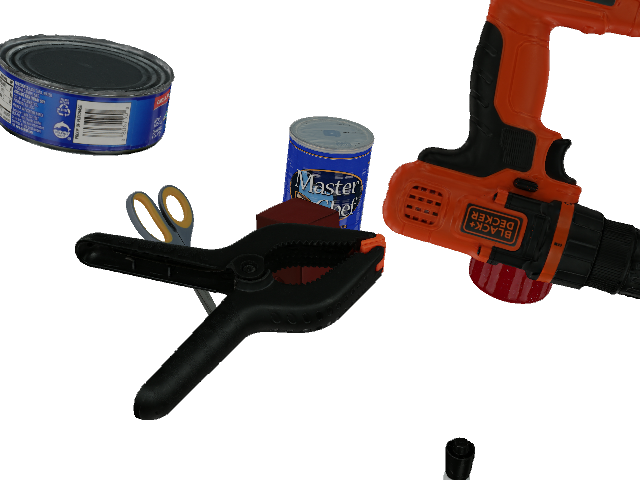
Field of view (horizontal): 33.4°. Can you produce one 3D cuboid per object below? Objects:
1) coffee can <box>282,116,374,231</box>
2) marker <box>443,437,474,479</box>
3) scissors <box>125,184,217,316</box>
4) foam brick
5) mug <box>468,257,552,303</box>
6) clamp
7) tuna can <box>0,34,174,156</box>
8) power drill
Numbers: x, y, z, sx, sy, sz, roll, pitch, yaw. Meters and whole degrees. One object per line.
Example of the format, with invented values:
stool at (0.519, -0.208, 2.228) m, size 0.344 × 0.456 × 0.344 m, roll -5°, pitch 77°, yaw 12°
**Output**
coffee can at (0.006, -0.069, 1.310) m, size 0.102 × 0.140 × 0.103 m, roll 6°, pitch 27°, yaw -3°
marker at (0.088, 0.176, 0.707) m, size 0.020 × 0.121 × 0.020 m, roll 1°, pitch 36°, yaw -1°
scissors at (-0.145, 0.018, 1.222) m, size 0.016 × 0.201 × 0.096 m, roll -28°, pitch 17°, yaw 39°
foam brick at (-0.019, 0.010, 0.919) m, size 0.053 × 0.078 × 0.051 m, roll 18°, pitch 29°, yaw 40°
mug at (0.184, 0.000, 1.026) m, size 0.093 × 0.081 × 0.117 m, roll -6°, pitch 35°, yaw -25°
clamp at (-0.057, 0.026, 0.725) m, size 0.209 × 0.036 × 0.165 m, roll -19°, pitch 47°, yaw -23°
tuna can at (-0.117, -0.073, 0.528) m, size 0.086 × 0.034 × 0.086 m, roll 10°, pitch 25°, yaw -5°
power drill at (0.146, -0.068, 0.638) m, size 0.184 × 0.188 × 0.057 m, roll 16°, pitch 6°, yaw 5°
